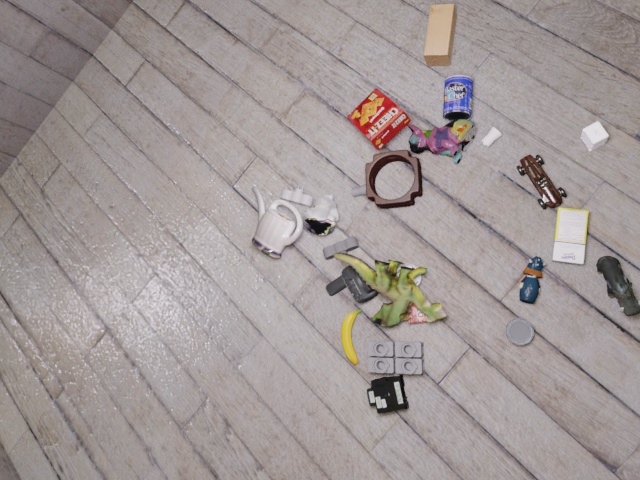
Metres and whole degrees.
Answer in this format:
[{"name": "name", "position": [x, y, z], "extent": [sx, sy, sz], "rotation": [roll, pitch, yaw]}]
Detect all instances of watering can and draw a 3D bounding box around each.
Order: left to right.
[{"name": "watering can", "position": [-0.201, -0.067, 2.052], "extent": [0.352, 0.223, 0.103], "rotation": [33, 7, 40]}]

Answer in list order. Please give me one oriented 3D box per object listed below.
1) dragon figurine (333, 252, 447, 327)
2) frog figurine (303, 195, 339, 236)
[{"name": "dragon figurine", "position": [0.232, 0.187, 1.766], "extent": [0.411, 0.241, 0.123], "rotation": [10, 10, 14]}, {"name": "frog figurine", "position": [0.006, -0.100, 1.986], "extent": [0.137, 0.120, 0.163], "rotation": [-5, 42, 12]}]
